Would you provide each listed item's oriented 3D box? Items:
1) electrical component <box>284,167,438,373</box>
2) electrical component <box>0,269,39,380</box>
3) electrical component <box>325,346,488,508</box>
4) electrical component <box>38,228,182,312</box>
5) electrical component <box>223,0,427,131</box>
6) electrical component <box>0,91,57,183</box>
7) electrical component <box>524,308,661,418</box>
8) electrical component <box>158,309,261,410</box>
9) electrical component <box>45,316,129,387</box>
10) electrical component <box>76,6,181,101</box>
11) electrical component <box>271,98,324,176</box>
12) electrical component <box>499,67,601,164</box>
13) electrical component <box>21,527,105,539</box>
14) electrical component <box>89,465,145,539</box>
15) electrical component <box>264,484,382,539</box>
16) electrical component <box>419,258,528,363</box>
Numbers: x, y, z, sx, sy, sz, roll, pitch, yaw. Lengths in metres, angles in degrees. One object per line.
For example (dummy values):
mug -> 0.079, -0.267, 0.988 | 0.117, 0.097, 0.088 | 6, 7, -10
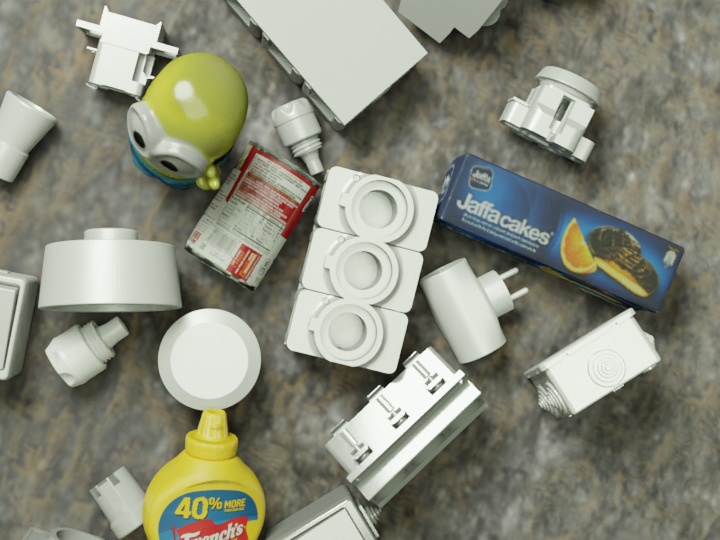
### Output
electrical component -> 0.000, 0.000, 0.872 | 0.089, 0.062, 0.150 | 14, 89, -6
electrical component -> -0.295, 0.047, 0.841 | 0.062, 0.061, 0.096 | 11, 90, -6
electrical component -> 0.036, 0.125, 0.874 | 0.121, 0.078, 0.063 | -43, 66, -4
electrical component -> -0.192, 0.000, 0.831 | 0.108, 0.108, 0.060 | -1, 85, -6
electrical component -> -0.031, -0.198, 0.866 | 0.089, 0.062, 0.150 | -41, 95, -4
electrical component -> -0.276, -0.103, 0.852 | 0.044, 0.044, 0.065 | 32, 92, -6
electrical component -> 0.189, 0.079, 0.877 | 0.100, 0.099, 0.048 | -31, 81, -5
electrical component -> -0.120, 0.070, 0.866 | 0.080, 0.051, 0.080 | 0, 91, -6
electrical component -> -0.215, 0.061, 0.859 | 0.062, 0.043, 0.043 | -34, 94, -6
electrical component -> -0.187, -0.171, 0.860 | 0.081, 0.042, 0.063 | 15, 91, -6
electrical component -> -0.047, -0.107, 0.880 | 0.035, 0.035, 0.061 | -24, 96, -5
electrical component -> 0.163, -0.131, 0.891 | 0.078, 0.058, 0.057 | 27, 91, -6
electrical component -> -0.230, 0.242, 0.857 | 0.089, 0.050, 0.055 | 21, 89, -6
electrical component -> -0.191, 0.186, 0.866 | 0.040, 0.040, 0.046 | -36, 89, -5
electrical component -> -0.023, 0.222, 0.873 | 0.096, 0.061, 0.061 | -31, 94, -5
electrical component -> 0.101, 0.025, 0.892 | 0.079, 0.044, 0.077 | -27, 94, -5
